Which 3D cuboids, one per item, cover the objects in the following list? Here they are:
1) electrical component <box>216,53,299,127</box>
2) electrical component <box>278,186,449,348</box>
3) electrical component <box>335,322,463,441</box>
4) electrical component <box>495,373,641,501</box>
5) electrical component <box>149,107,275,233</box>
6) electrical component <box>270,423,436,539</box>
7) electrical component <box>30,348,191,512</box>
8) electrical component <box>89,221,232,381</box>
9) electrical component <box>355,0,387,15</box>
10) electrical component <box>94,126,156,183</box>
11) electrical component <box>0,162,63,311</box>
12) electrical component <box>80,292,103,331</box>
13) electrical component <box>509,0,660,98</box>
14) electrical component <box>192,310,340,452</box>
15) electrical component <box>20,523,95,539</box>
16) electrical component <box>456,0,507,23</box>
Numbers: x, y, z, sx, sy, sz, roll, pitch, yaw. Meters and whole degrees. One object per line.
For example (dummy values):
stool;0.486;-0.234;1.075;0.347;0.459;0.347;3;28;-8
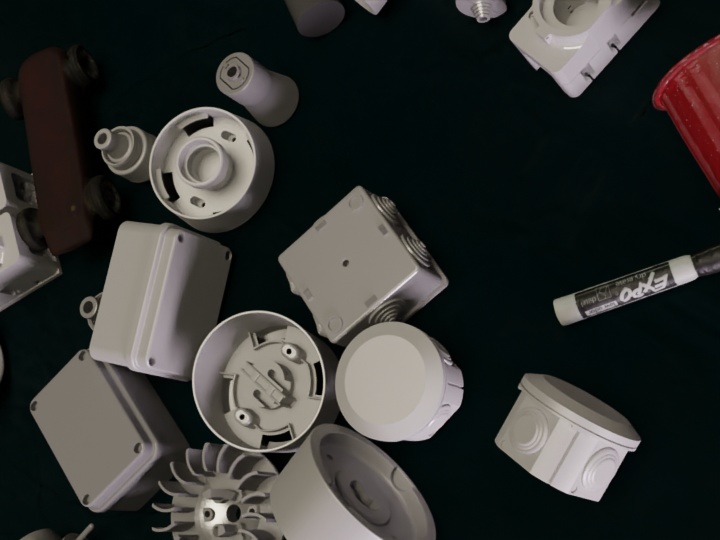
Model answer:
electrical component;-0.083;-0.143;0.844;0.044;0.065;0.044;-7;74;26
electrical component;0.000;0.000;0.774;0.100;0.048;0.099;-41;63;13
electrical component;0.028;0.079;0.739;0.080;0.051;0.080;-7;74;26
electrical component;0.128;0.102;0.666;0.080;0.080;0.051;32;99;30
electrical component;-0.118;-0.081;0.862;0.099;0.064;0.099;-2;82;14
electrical component;-0.010;0.162;0.709;0.060;0.108;0.108;-48;61;16
electrical component;-0.197;0.125;0.841;0.078;0.057;0.113;-45;62;11
electrical component;-0.152;0.024;0.831;0.057;0.078;0.113;7;81;32
electrical component;0.007;-0.232;0.827;0.047;0.055;0.055;-49;61;5
electrical component;-0.194;-0.099;0.892;0.043;0.062;0.043;-7;74;26
electrical component;-0.367;-0.007;0.960;0.186;0.060;0.105;-29;66;18
electrical component;-0.197;0.035;0.860;0.043;0.062;0.043;-7;74;26
electrical component;0.153;-0.173;0.735;0.089;0.056;0.050;-49;61;9
electrical component;-0.064;0.083;0.777;0.099;0.064;0.099;-8;71;25
electrical component;-0.227;0.232;0.837;0.079;0.044;0.077;-48;61;9
electrical component;0.085;-0.219;0.788;0.043;0.043;0.081;-14;72;24
